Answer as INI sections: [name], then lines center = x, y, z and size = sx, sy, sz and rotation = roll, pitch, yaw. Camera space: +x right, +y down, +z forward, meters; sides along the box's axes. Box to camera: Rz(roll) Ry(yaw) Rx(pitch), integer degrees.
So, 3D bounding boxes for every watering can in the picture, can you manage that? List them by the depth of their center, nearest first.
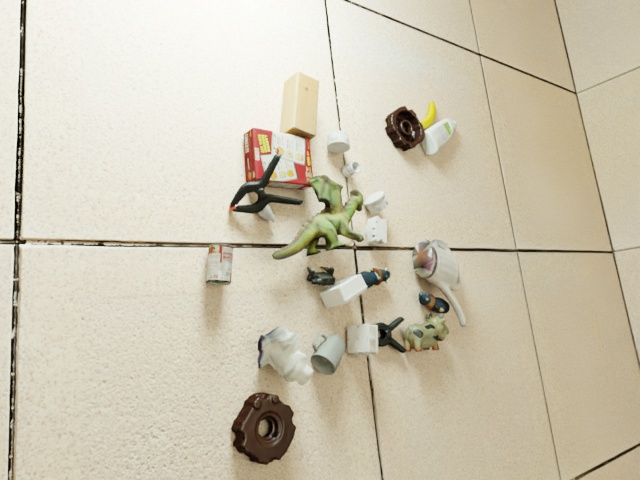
[watering can]
center = 0.449, 0.135, 1.894
size = 0.222, 0.356, 0.102
rotation = 24, -44, -32

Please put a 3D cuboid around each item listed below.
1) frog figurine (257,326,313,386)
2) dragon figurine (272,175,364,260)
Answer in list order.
[frog figurine]
center = -0.083, 0.314, 1.401
size = 0.160, 0.136, 0.124
rotation = 18, 14, 15
[dragon figurine]
center = 0.005, -0.081, 1.610
size = 0.412, 0.243, 0.121
rotation = -9, -4, -42
